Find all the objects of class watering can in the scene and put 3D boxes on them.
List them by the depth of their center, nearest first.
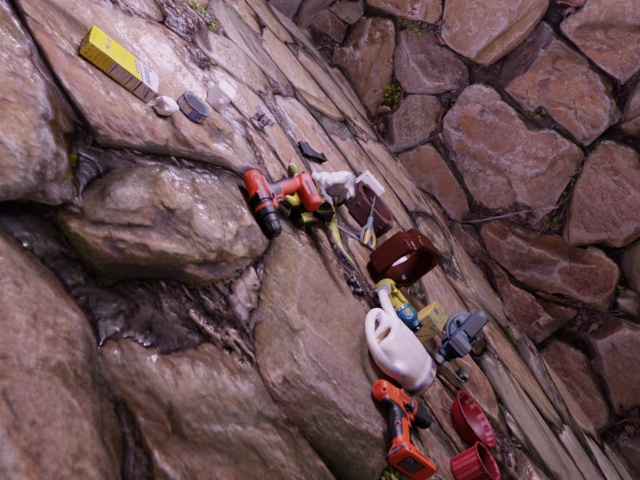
[{"bbox_3d":[0.201,0.258,1.322,0.224,0.103,0.352,50,20,-4],"label":"watering can"}]

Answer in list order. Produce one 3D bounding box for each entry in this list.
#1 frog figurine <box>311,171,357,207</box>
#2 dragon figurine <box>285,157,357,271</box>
[{"bbox_3d":[0.041,-0.199,1.758,0.158,0.123,0.137,34,-8,-20],"label":"frog figurine"},{"bbox_3d":[0.005,-0.075,1.497,0.414,0.121,0.242,57,13,13],"label":"dragon figurine"}]
